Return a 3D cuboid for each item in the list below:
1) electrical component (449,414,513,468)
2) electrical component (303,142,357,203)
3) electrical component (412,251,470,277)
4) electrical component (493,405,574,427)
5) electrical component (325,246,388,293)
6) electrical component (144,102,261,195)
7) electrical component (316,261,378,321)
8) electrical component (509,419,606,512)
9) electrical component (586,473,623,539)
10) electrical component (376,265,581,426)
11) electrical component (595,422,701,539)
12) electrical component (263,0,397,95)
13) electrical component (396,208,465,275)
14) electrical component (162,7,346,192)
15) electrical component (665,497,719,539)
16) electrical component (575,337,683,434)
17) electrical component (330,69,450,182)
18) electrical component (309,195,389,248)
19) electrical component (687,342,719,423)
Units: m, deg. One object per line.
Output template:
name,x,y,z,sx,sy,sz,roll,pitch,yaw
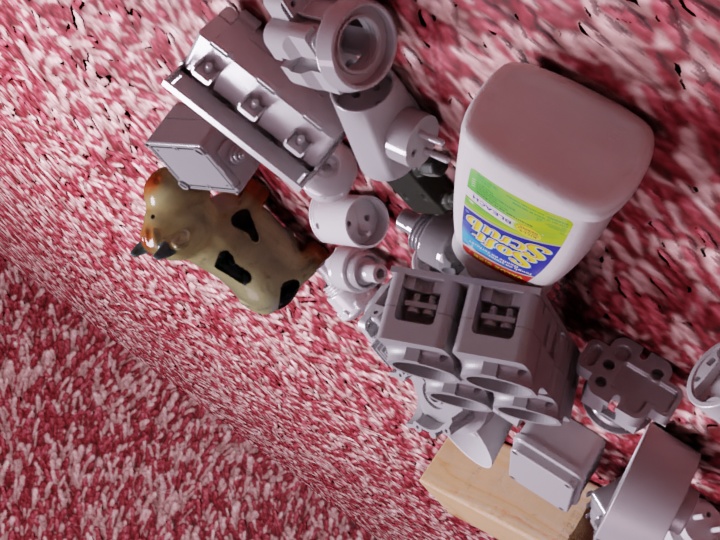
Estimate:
electrical component,0.113,0.152,1.127,0.099,0.064,0.099,33,162,12
electrical component,-0.026,-0.074,0.855,0.048,0.048,0.062,35,169,8
electrical component,0.069,0.004,0.852,0.055,0.055,0.047,27,157,29
electrical component,0.153,0.102,0.940,0.074,0.052,0.138,32,161,16
electrical component,0.000,0.000,0.993,0.062,0.043,0.043,11,149,52
electrical component,-0.127,-0.110,0.940,0.096,0.061,0.061,9,148,43
electrical component,-0.017,0.016,1.069,0.062,0.048,0.048,47,161,-9
electrical component,0.195,0.189,1.076,0.078,0.057,0.113,31,162,19
electrical component,0.265,0.255,1.087,0.063,0.079,0.121,62,176,30
electrical component,0.093,0.062,0.787,0.105,0.060,0.186,9,164,24
electrical component,0.247,0.189,0.898,0.060,0.108,0.108,26,160,16
electrical component,-0.015,-0.138,0.644,0.057,0.058,0.078,24,159,44
electrical component,0.057,-0.026,0.815,0.062,0.043,0.043,30,162,26
electrical component,-0.066,-0.124,0.765,0.121,0.078,0.063,38,141,-3
electrical component,0.306,0.232,0.979,0.138,0.052,0.073,36,162,5
electrical component,0.200,0.091,0.816,0.078,0.058,0.057,32,159,17
electrical component,0.025,-0.091,0.706,0.079,0.044,0.077,27,160,28
electrical component,-0.016,-0.043,0.912,0.043,0.043,0.081,46,161,-27
electrical component,0.248,0.078,0.694,0.047,0.055,0.055,39,163,-18
